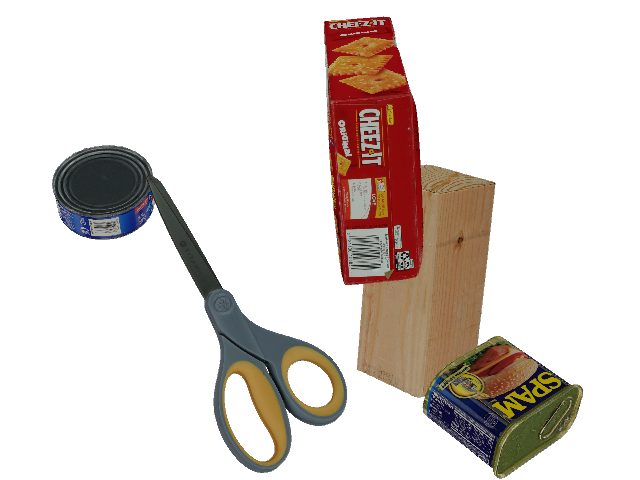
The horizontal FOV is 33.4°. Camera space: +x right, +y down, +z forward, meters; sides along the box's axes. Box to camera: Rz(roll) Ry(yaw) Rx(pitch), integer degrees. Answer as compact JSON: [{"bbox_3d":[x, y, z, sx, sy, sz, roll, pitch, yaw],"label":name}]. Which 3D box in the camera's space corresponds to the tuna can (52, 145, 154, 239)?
[{"bbox_3d":[-0.187,-0.042,0.928,0.086,0.086,0.034,0,-42,-2],"label":"tuna can"}]

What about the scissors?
[{"bbox_3d":[-0.044,0.045,0.685,0.096,0.202,0.016,-10,-13,-22],"label":"scissors"}]

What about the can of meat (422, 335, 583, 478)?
[{"bbox_3d":[0.146,0.131,0.862,0.101,0.057,0.084,-24,44,-35],"label":"can of meat"}]

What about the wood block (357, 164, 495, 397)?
[{"bbox_3d":[0.104,0.038,1.063,0.090,0.206,0.090,-12,23,-42],"label":"wood block"}]

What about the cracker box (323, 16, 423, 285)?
[{"bbox_3d":[0.044,-0.085,0.925,0.072,0.164,0.213,-4,28,2],"label":"cracker box"}]
